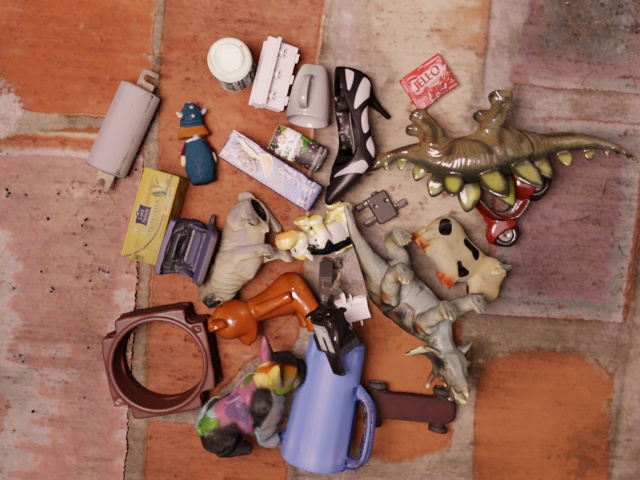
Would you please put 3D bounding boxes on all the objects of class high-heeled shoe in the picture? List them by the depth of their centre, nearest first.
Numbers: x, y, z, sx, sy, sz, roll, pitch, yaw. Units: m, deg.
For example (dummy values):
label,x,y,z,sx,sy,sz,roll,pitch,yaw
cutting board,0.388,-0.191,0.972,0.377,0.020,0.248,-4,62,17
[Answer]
label,x,y,z,sx,sy,sz,roll,pitch,yaw
high-heeled shoe,0.037,-0.199,1.005,0.145,0.086,0.248,35,77,-19

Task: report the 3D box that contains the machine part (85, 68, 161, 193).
label,x,y,z,sx,sy,sz,roll,pitch,yaw
machine part,-0.367,-0.205,1.002,0.079,0.079,0.243,24,94,-4

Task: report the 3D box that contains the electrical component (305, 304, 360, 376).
label,x,y,z,sx,sy,sz,roll,pitch,yaw
electrical component,0.028,0.174,0.937,0.048,0.075,0.119,-32,105,-32

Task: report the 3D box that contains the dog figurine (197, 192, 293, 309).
label,x,y,z,sx,sy,sz,roll,pitch,yaw
dog figurine,-0.172,0.021,1.024,0.191,0.121,0.172,-30,61,17

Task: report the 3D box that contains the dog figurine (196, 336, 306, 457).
label,x,y,z,sx,sy,sz,roll,pitch,yaw
dog figurine,-0.126,0.281,0.979,0.191,0.109,0.219,-3,126,-24

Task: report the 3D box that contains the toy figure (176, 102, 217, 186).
label,x,y,z,sx,sy,sz,roll,pitch,yaw
toy figure,-0.237,-0.181,1.018,0.058,0.064,0.154,-11,90,37

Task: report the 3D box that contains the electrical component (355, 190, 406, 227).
label,x,y,z,sx,sy,sz,roll,pitch,yaw
electrical component,0.120,-0.067,1.056,0.094,0.021,0.063,-28,94,1

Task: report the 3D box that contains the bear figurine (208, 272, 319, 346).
label,x,y,z,sx,sy,sz,roll,pitch,yaw
bear figurine,-0.103,0.146,1.000,0.196,0.120,0.132,-32,93,-15

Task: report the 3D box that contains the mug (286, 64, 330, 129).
label,x,y,z,sx,sy,sz,roll,pitch,yaw
mug,-0.021,-0.274,0.999,0.081,0.109,0.107,6,83,15

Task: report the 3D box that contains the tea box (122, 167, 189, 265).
label,x,y,z,sx,sy,sz,roll,pitch,yaw
tea box,-0.306,-0.045,1.006,0.068,0.098,0.169,15,92,-4

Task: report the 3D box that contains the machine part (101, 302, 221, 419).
label,x,y,z,sx,sy,sz,roll,pitch,yaw
machine part,-0.302,0.229,1.032,0.201,0.087,0.201,-9,93,-1

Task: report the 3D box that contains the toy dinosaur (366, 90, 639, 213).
label,x,y,z,sx,sy,sz,roll,pitch,yaw
toy dinosaur,0.315,-0.160,0.981,0.472,0.105,0.198,-10,77,11

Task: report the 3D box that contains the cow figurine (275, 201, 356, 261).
label,x,y,z,sx,sy,sz,roll,pitch,yaw
cow figurine,-0.004,-0.003,1.011,0.167,0.068,0.098,-29,111,-25

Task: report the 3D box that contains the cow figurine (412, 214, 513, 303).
label,x,y,z,sx,sy,sz,roll,pitch,yaw
cow figurine,0.280,0.037,1.042,0.127,0.085,0.195,-36,94,7

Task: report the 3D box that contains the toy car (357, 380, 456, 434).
label,x,y,z,sx,sy,sz,roll,pitch,yaw
toy car,0.172,0.330,1.071,0.202,0.053,0.089,7,89,-6

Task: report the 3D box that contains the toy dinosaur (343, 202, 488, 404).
label,x,y,z,sx,sy,sz,roll,pitch,yaw
toy dinosaur,0.162,0.112,1.019,0.405,0.192,0.131,47,47,12

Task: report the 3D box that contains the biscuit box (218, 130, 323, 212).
label,x,y,z,sx,sy,sz,roll,pitch,yaw
biscuit box,-0.091,-0.130,1.024,0.203,0.063,0.059,31,93,-3

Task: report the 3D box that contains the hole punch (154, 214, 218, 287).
label,x,y,z,sx,sy,sz,roll,pitch,yaw
hole punch,-0.248,0.017,1.000,0.092,0.116,0.142,14,95,-15

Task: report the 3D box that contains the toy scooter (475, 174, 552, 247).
label,x,y,z,sx,sy,sz,roll,pitch,yaw
toy scooter,0.351,-0.087,1.039,0.135,0.075,0.183,28,97,-2

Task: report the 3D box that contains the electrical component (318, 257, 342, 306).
label,x,y,z,sx,sy,sz,roll,pitch,yaw
electrical component,0.019,0.076,1.030,0.045,0.102,0.078,1,119,1
